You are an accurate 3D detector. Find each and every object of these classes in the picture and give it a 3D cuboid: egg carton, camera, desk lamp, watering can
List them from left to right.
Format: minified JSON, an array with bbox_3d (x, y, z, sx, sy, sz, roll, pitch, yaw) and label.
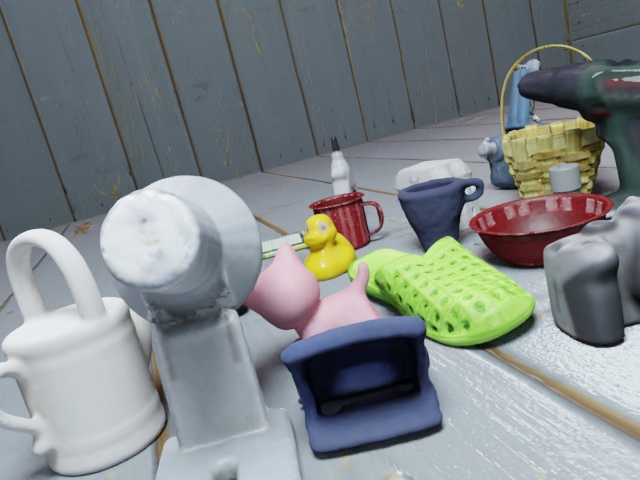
[{"bbox_3d":[-0.203,0.081,0.484,0.100,0.194,0.173,-11,14,14],"label":"watering can"},{"bbox_3d":[-0.085,0.062,0.400,0.118,0.214,0.203,-15,13,-6],"label":"desk lamp"},{"bbox_3d":[0.225,-0.119,1.152,0.107,0.069,0.149,-23,16,-33],"label":"egg carton"},{"bbox_3d":[0.267,0.024,0.445,0.143,0.101,0.136,-14,13,-1],"label":"camera"}]

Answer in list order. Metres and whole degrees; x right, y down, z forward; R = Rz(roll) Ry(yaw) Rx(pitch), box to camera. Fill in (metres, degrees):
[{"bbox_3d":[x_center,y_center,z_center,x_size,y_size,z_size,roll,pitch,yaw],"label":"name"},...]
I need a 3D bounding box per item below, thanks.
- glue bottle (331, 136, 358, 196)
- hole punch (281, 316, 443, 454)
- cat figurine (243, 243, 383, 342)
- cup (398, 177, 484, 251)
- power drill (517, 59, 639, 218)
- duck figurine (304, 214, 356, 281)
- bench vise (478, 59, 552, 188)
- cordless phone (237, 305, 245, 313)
[{"bbox_3d":[0.043,-0.104,1.049,0.037,0.173,0.078,-10,14,16],"label":"glue bottle"},{"bbox_3d":[0.027,0.092,0.431,0.108,0.091,0.101,-14,13,1],"label":"hole punch"},{"bbox_3d":[-0.007,0.058,0.547,0.128,0.118,0.067,-14,13,0],"label":"cat figurine"},{"bbox_3d":[0.174,-0.035,0.797,0.117,0.095,0.091,-12,13,7],"label":"cup"},{"bbox_3d":[0.383,-0.135,0.750,0.228,0.208,0.076,-2,18,41],"label":"power drill"},{"bbox_3d":[0.008,0.003,0.831,0.077,0.086,0.105,-7,15,26],"label":"duck figurine"},{"bbox_3d":[0.382,-0.216,1.063,0.121,0.220,0.208,-1,18,43],"label":"bench vise"},{"bbox_3d":[-0.165,0.010,0.761,0.094,0.185,0.147,-17,14,-14],"label":"cordless phone"}]
